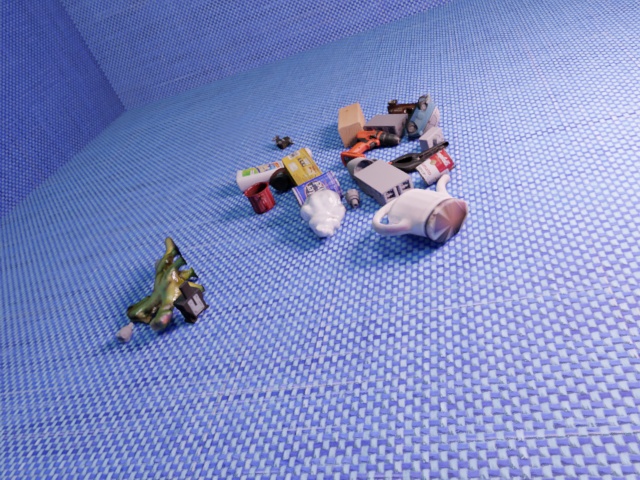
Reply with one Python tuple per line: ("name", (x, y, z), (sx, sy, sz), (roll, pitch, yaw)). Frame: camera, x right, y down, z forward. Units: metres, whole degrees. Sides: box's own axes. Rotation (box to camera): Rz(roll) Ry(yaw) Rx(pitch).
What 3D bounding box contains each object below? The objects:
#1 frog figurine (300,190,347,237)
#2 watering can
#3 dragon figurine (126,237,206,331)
("frog figurine", (0.005, -0.077, 1.538), (0.137, 0.120, 0.162), (7, 27, 12))
("watering can", (0.301, -0.094, 1.385), (0.352, 0.102, 0.226), (-31, 31, -28))
("dragon figurine", (-0.492, 0.141, 1.559), (0.244, 0.120, 0.415), (-40, 34, -10))
